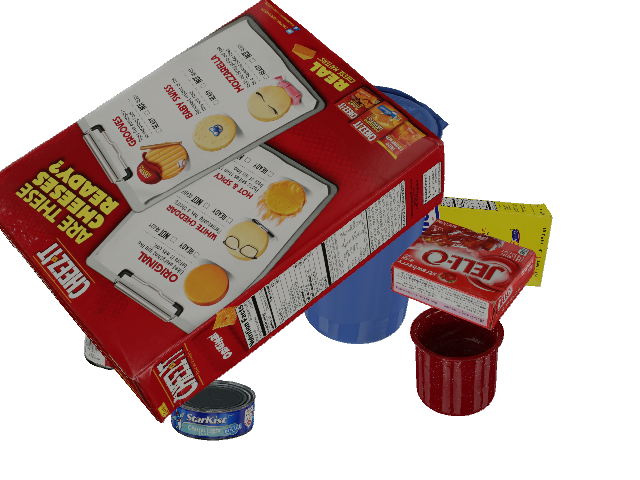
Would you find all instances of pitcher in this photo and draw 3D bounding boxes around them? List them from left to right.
[{"bbox_3d":[0.030,-0.016,1.036,0.149,0.243,0.145,12,39,11],"label":"pitcher"}]

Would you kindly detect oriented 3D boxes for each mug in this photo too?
[{"bbox_3d":[0.145,0.118,1.093,0.093,0.081,0.117,19,40,31],"label":"mug"}]

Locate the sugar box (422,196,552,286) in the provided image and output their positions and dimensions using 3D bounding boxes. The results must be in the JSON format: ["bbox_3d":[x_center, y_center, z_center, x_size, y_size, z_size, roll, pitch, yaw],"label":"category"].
[{"bbox_3d":[0.174,0.000,1.246,0.176,0.093,0.048,3,22,-2],"label":"sugar box"}]

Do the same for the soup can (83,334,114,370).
[{"bbox_3d":[-0.169,0.052,0.911,0.068,0.102,0.068,4,19,-2],"label":"soup can"}]

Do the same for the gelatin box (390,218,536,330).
[{"bbox_3d":[0.110,0.023,0.820,0.089,0.030,0.073,20,42,28],"label":"gelatin box"}]

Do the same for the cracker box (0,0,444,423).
[{"bbox_3d":[-0.060,-0.025,0.618,0.213,0.164,0.072,-38,-30,-15],"label":"cracker box"}]

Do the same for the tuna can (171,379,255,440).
[{"bbox_3d":[-0.110,0.172,1.086,0.086,0.034,0.086,3,13,-1],"label":"tuna can"}]
